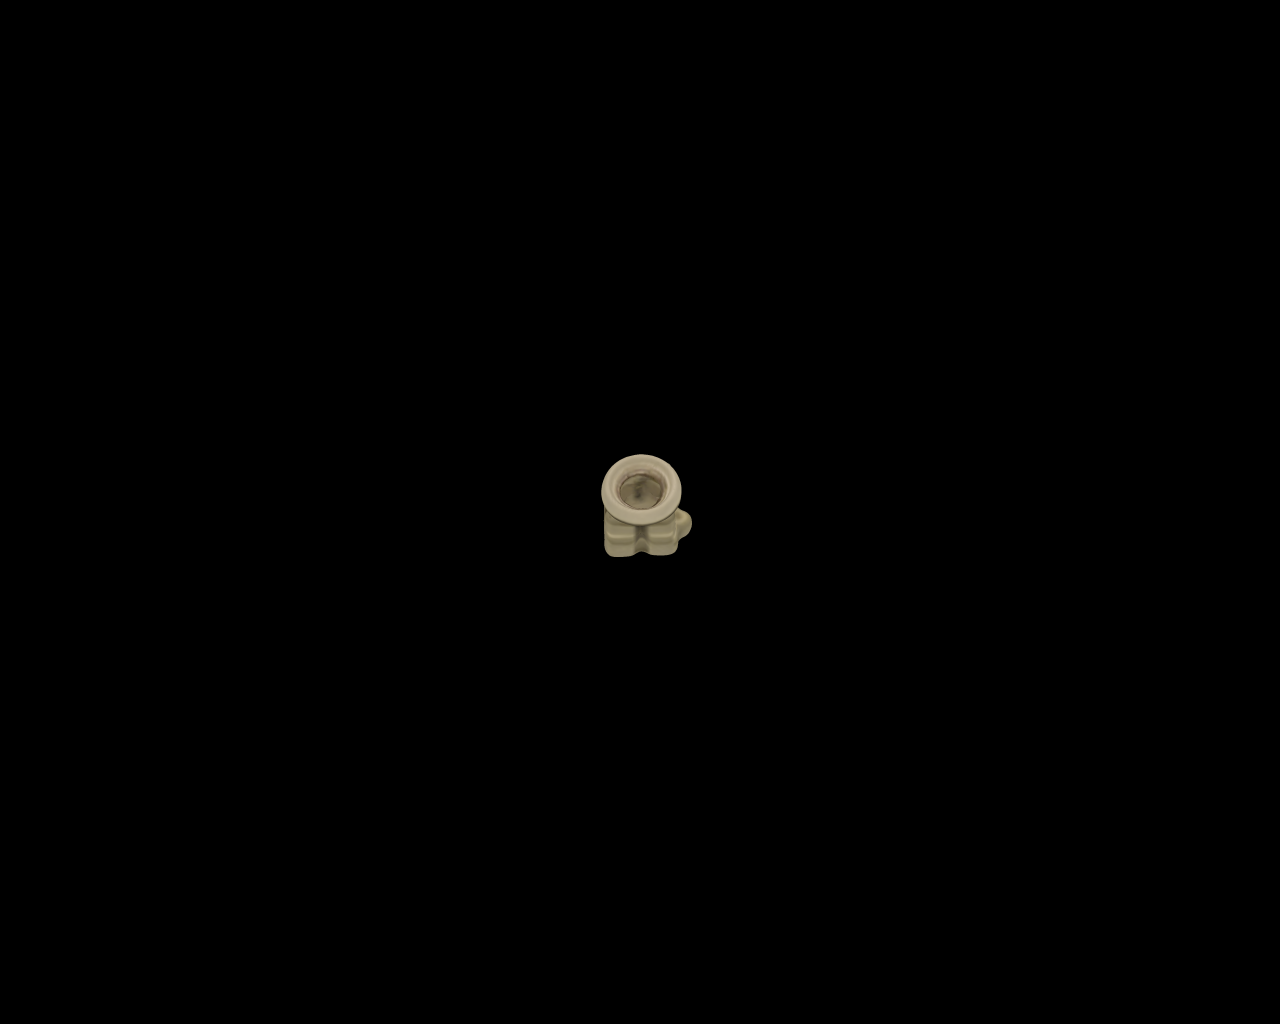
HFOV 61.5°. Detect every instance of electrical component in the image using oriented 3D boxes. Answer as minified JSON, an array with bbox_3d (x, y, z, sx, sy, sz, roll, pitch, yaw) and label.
[{"bbox_3d":[0.001,-0.003,0.650,0.066,0.048,0.055,-3,-34,-2],"label":"electrical component"}]
